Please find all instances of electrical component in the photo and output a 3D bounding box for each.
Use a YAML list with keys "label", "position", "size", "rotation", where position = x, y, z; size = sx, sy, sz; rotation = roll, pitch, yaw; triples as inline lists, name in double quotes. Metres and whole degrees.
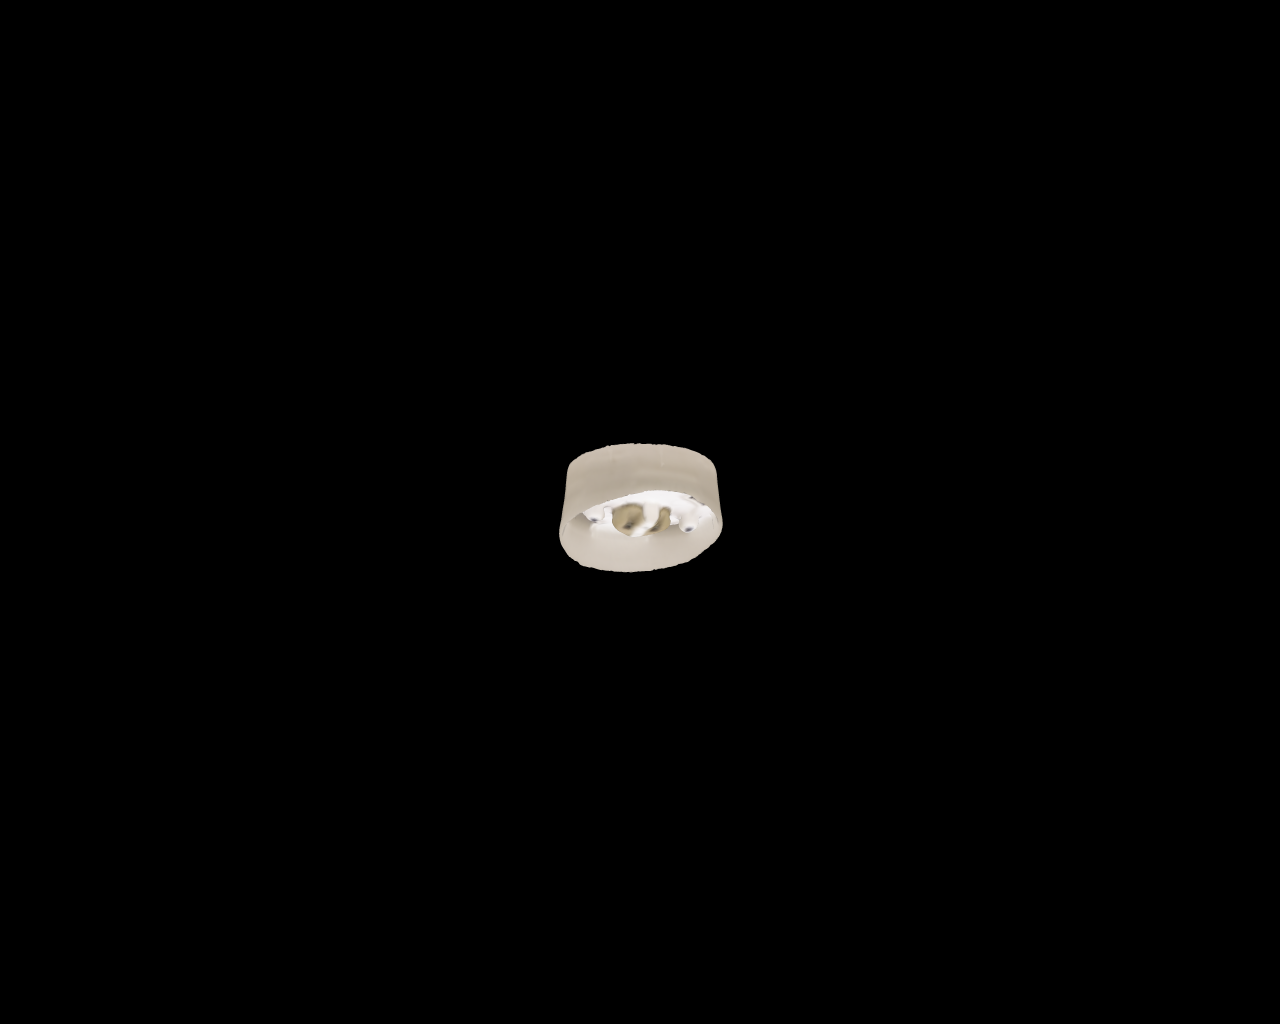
- label: "electrical component"
  position: [0.001, -0.003, 0.650]
  size: [0.099, 0.064, 0.099]
  rotation: [0, -17, 0]
